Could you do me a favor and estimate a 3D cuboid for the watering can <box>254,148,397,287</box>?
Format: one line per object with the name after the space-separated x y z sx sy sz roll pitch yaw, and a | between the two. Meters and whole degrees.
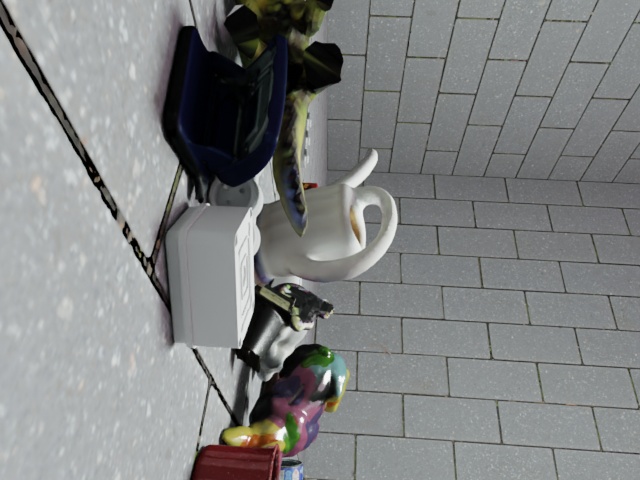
0.002 -0.039 0.775 0.355 0.224 0.102 -83 158 -59 | watering can

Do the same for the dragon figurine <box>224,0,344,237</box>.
-0.050 -0.201 0.643 0.241 0.122 0.412 140 -51 -82 | dragon figurine

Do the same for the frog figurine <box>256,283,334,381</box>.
-0.071 0.155 0.884 0.157 0.122 0.140 -49 -178 27 | frog figurine
